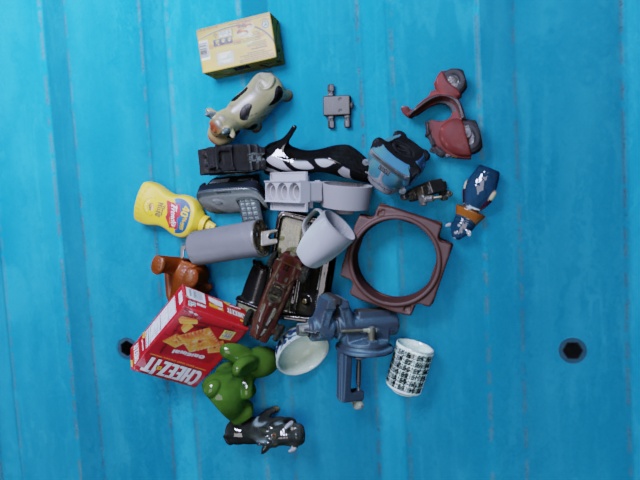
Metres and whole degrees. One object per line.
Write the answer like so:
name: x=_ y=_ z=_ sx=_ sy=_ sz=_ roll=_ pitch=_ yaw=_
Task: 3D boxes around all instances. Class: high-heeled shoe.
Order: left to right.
high-heeled shoe: x=-0.003 y=-0.144 z=1.139 sx=0.249 sy=0.086 sz=0.145 roll=30 pitch=131 yaw=-6

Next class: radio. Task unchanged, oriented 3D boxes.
radio: x=-0.037 y=0.059 z=1.150 sx=0.131 sy=0.073 sz=0.229 roll=11 pitch=97 yaw=12

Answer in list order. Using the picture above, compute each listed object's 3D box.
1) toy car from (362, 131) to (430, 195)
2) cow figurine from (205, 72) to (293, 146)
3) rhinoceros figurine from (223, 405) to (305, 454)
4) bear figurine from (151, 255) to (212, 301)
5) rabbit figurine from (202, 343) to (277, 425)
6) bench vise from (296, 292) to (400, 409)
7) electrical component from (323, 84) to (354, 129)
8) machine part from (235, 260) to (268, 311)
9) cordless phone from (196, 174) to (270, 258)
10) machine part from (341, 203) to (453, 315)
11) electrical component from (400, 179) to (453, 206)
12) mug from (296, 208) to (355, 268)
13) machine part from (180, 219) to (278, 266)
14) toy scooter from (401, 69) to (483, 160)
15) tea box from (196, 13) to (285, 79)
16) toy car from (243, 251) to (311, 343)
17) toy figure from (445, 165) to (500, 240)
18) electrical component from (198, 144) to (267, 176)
toy car: x=0.144 y=-0.145 z=1.066 sx=0.109 sy=0.162 sz=0.103 roll=39 pitch=125 yaw=7
cow figurine: x=-0.158 y=-0.270 z=1.126 sx=0.195 sy=0.127 sz=0.085 roll=-41 pitch=82 yaw=10
rhinoceros figurine: x=-0.121 y=0.416 z=1.180 sx=0.190 sy=0.112 sz=0.073 roll=-5 pitch=91 yaw=21
bear figurine: x=-0.322 y=0.138 z=1.197 sx=0.120 sy=0.132 sz=0.195 roll=22 pitch=93 yaw=14
rabbit figurine: x=-0.171 y=0.285 z=1.170 sx=0.170 sy=0.158 sz=0.121 roll=-39 pitch=48 yaw=-14
bench vise: x=0.058 y=0.230 z=1.095 sx=0.223 sy=0.129 sz=0.240 roll=-2 pitch=96 yaw=-30
electrical component: x=0.039 y=-0.282 z=1.133 sx=0.063 sy=0.021 sz=0.094 roll=-1 pitch=93 yaw=13
machine part: x=-0.147 y=0.114 z=1.200 sx=0.084 sy=0.039 sz=0.138 roll=17 pitch=100 yaw=19
cordless phone: x=-0.181 y=-0.046 z=1.180 sx=0.147 sy=0.089 sz=0.184 roll=-4 pitch=112 yaw=13
machine part: x=0.155 y=0.039 z=1.100 sx=0.202 sy=0.087 sz=0.200 roll=19 pitch=98 yaw=9
electrical component: x=0.218 y=-0.092 z=1.074 sx=0.078 sy=0.102 sz=0.045 roll=-24 pitch=84 yaw=38
mug: x=-0.002 y=-0.003 z=1.067 sx=0.107 sy=0.080 sz=0.110 roll=-47 pitch=66 yaw=18
machine part: x=-0.196 y=0.006 z=1.138 sx=0.243 sy=0.079 sz=0.079 roll=-9 pitch=93 yaw=24
toy scooter: x=0.238 y=-0.237 z=1.066 sx=0.135 sy=0.075 sz=0.183 roll=-16 pitch=88 yaw=13
tea box: x=-0.168 y=-0.411 z=1.146 sx=0.170 sy=0.068 sz=0.098 roll=-6 pitch=94 yaw=12
toy car: x=-0.092 y=0.118 z=1.104 sx=0.089 sy=0.053 sz=0.202 roll=26 pitch=97 yaw=6
toy figure: x=0.307 y=-0.071 z=1.071 sx=0.058 sy=0.064 sz=0.154 roll=15 pitch=105 yaw=-26
electrical component: x=-0.192 y=-0.168 z=1.137 sx=0.134 sy=0.115 sz=0.058 roll=3 pitch=97 yaw=57
